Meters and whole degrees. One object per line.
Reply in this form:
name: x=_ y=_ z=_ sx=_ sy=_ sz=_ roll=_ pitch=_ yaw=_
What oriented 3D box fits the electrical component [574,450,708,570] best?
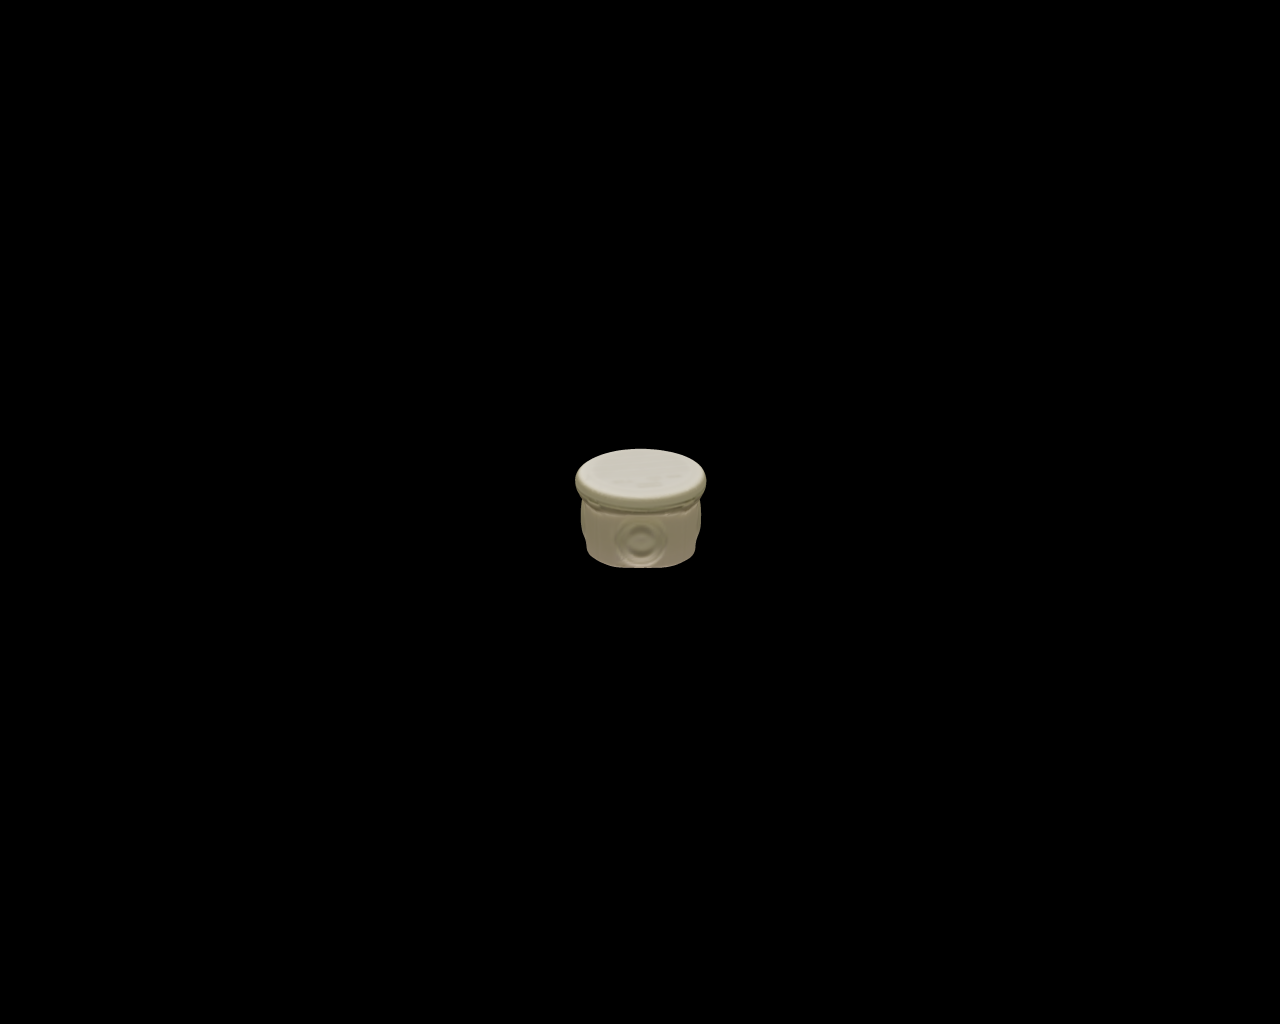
electrical component: x=0.001 y=-0.003 z=0.650 sx=0.080 sy=0.050 sz=0.080 roll=0 pitch=25 yaw=0
